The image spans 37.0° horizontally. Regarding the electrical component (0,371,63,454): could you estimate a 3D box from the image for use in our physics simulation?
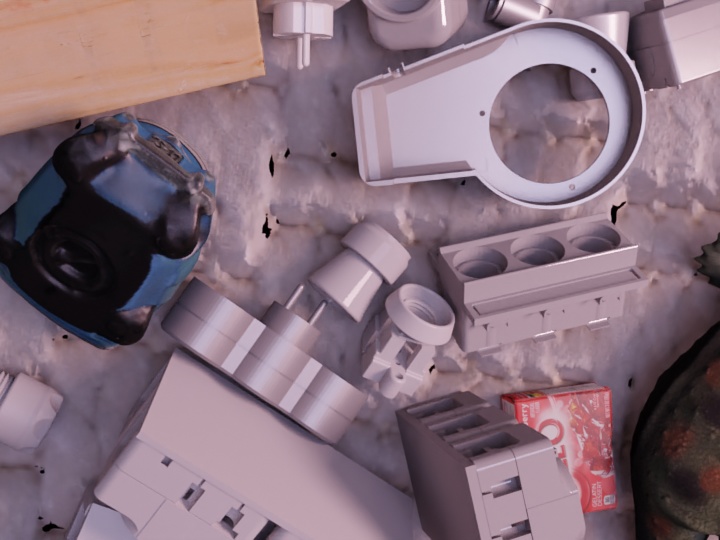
[{"bbox_3d":[-0.216,0.081,0.652,0.062,0.043,0.043,30,87,-14],"label":"electrical component"}]

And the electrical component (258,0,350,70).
[{"bbox_3d":[-0.035,-0.164,0.668,0.047,0.066,0.076,0,95,-15],"label":"electrical component"}]

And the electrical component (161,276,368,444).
[{"bbox_3d":[-0.050,0.044,0.688,0.138,0.052,0.073,36,84,-15],"label":"electrical component"}]

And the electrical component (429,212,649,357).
[{"bbox_3d":[0.117,0.010,0.719,0.121,0.078,0.063,-12,127,-14],"label":"electrical component"}]

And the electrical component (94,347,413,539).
[{"bbox_3d":[-0.060,0.141,0.655,0.186,0.105,0.060,34,108,-11],"label":"electrical component"}]

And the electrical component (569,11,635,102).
[{"bbox_3d":[0.164,-0.145,0.732,0.045,0.045,0.055,-10,97,-14],"label":"electrical component"}]

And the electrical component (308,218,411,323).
[{"bbox_3d":[0.000,0.000,0.701,0.045,0.045,0.055,43,83,-14],"label":"electrical component"}]

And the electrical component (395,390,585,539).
[{"bbox_3d":[0.080,0.137,0.678,0.062,0.150,0.089,-14,98,-12],"label":"electrical component"}]

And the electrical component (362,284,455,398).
[{"bbox_3d":[0.030,0.043,0.700,0.048,0.066,0.055,23,121,-15],"label":"electrical component"}]

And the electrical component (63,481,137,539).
[{"bbox_3d":[-0.155,0.219,0.669,0.089,0.062,0.150,24,88,-15],"label":"electrical component"}]

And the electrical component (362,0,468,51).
[{"bbox_3d":[0.032,-0.188,0.669,0.054,0.059,0.095,0,113,19],"label":"electrical component"}]

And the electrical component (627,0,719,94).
[{"bbox_3d":[0.235,-0.164,0.740,0.096,0.062,0.061,-19,99,-12],"label":"electrical component"}]
